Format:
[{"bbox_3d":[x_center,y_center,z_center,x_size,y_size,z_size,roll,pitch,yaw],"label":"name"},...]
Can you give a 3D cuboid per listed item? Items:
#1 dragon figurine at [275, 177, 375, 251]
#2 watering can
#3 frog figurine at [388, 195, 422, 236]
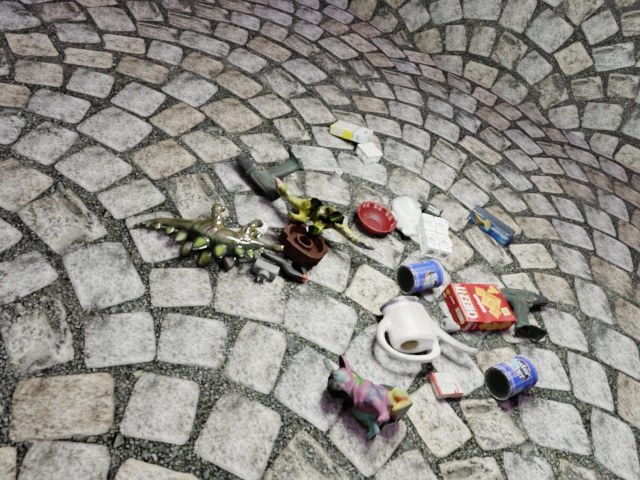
[{"bbox_3d":[0.006,-0.092,1.830,0.408,0.121,0.246,32,12,-11],"label":"dragon figurine"},{"bbox_3d":[0.325,0.287,1.638,0.347,0.101,0.230,4,46,-22],"label":"watering can"},{"bbox_3d":[0.329,-0.093,2.020,0.137,0.120,0.163,0,48,20],"label":"frog figurine"}]
